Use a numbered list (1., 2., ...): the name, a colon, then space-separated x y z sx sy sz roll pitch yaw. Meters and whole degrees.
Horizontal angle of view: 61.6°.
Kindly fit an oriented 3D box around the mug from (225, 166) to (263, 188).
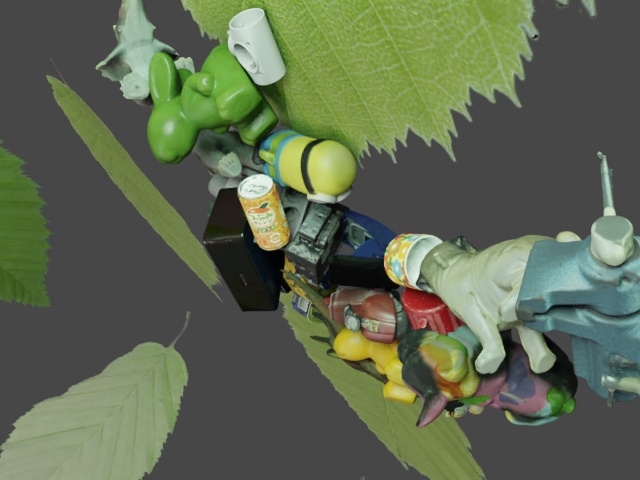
1. mug: -0.112 -0.091 0.990 0.107 0.081 0.109 32 153 1

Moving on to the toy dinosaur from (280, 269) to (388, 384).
1. toy dinosaur: 0.075 0.213 1.118 0.199 0.105 0.470 11 145 40

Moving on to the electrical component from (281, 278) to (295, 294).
1. electrical component: -0.070 0.094 1.289 0.119 0.075 0.048 55 163 -11

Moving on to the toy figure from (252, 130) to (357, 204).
1. toy figure: -0.027 -0.109 0.751 0.180 0.082 0.089 34 158 39

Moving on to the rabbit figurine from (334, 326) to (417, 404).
1. rabbit figurine: 0.113 0.187 0.963 0.173 0.162 0.121 12 150 22

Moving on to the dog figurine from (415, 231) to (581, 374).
1. dog figurine: 0.188 0.028 0.587 0.121 0.172 0.191 16 -153 -30

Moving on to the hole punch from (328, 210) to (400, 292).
1. hole punch: 0.076 0.019 0.822 0.116 0.092 0.142 8 153 5

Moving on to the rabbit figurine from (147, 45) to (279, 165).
1. rabbit figurine: -0.170 -0.181 0.725 0.159 0.170 0.121 57 -174 9

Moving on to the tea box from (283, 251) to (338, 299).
1. tea box: -0.040 0.055 1.149 0.098 0.068 0.169 24 151 45

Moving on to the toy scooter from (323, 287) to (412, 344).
1. toy scooter: 0.073 0.117 0.880 0.184 0.135 0.075 -96 9 -81

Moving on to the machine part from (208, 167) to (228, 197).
1. machine part: -0.140 -0.074 1.076 0.243 0.079 0.079 42 162 13

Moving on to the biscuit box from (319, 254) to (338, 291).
1. biscuit box: -0.017 0.010 1.010 0.059 0.063 0.202 29 156 38

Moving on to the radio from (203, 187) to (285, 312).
1. radio: -0.126 0.018 0.959 0.073 0.131 0.229 -1 141 11

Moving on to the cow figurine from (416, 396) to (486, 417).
1. cow figurine: 0.228 0.283 1.015 0.167 0.098 0.068 41 155 14

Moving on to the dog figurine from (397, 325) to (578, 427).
1. dog figurine: 0.193 0.164 0.629 0.192 0.219 0.108 38 116 24

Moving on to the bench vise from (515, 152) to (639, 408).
1. bench vise: 0.283 0.062 0.402 0.241 0.129 0.223 5 131 33

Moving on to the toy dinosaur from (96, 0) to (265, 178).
1. toy dinosaur: -0.214 -0.212 0.895 0.404 0.131 0.192 48 176 -27

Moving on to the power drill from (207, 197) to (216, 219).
1. power drill: -0.167 -0.025 1.238 0.207 0.086 0.231 23 151 57

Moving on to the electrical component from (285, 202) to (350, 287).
1. electrical component: -0.002 -0.003 0.859 0.058 0.115 0.134 24 156 13
